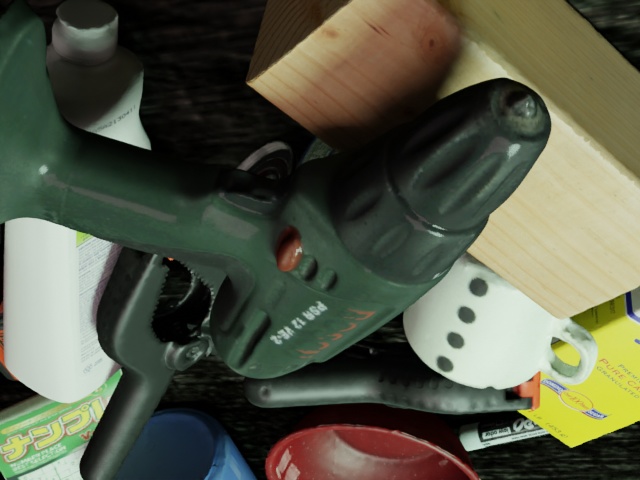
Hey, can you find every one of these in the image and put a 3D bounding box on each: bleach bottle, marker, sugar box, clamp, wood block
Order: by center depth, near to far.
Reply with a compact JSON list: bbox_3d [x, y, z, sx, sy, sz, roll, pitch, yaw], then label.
[{"bbox_3d":[0.078,-0.062,0.491,0.205,0.090,0.090,35,134,-26],"label":"wood block"},{"bbox_3d":[-0.129,-0.022,0.592,0.068,0.102,0.251,28,134,14],"label":"bleach bottle"},{"bbox_3d":[-0.092,0.064,0.637,0.164,0.036,0.210,-34,146,-17],"label":"clamp"},{"bbox_3d":[0.042,0.083,0.639,0.172,0.120,0.039,1,103,28],"label":"clamp"},{"bbox_3d":[0.193,0.063,0.644,0.093,0.048,0.177,34,136,-25],"label":"sugar box"},{"bbox_3d":[0.155,0.128,0.747,0.121,0.020,0.020,-19,132,30],"label":"marker"}]

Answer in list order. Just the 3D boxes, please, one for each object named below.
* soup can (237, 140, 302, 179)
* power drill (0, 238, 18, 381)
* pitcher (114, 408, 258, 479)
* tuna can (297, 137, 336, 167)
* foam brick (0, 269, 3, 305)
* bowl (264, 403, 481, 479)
[{"bbox_3d":[-0.004,0.001,0.599,0.069,0.068,0.102,-28,127,37],"label":"soup can"},{"bbox_3d":[-0.270,0.047,0.709,0.188,0.057,0.184,-8,134,13],"label":"power drill"},{"bbox_3d":[-0.097,0.251,0.859,0.145,0.149,0.243,6,138,26],"label":"pitcher"},{"bbox_3d":[0.029,-0.023,0.551,0.086,0.086,0.034,39,172,-29],"label":"tuna can"},{"bbox_3d":[-0.224,0.053,0.638,0.053,0.051,0.078,20,130,-14],"label":"foam brick"},{"bbox_3d":[0.044,0.159,0.776,0.162,0.055,0.162,9,138,8],"label":"bowl"}]
